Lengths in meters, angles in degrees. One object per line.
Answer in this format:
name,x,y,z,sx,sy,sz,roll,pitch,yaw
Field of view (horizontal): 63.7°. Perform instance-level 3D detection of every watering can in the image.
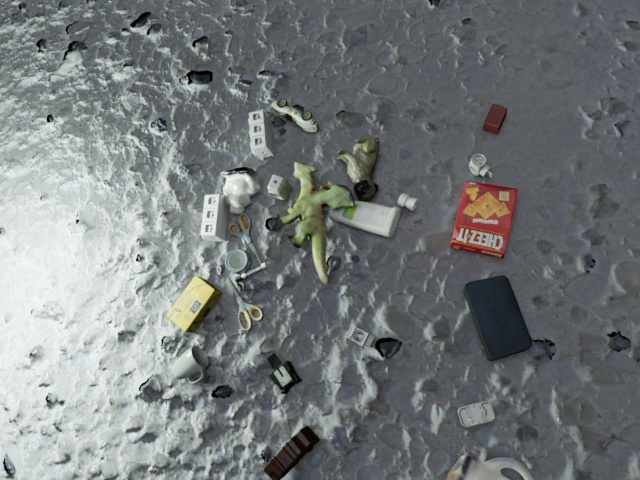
watering can,0.419,0.725,1.348,0.226,0.102,0.350,25,80,21

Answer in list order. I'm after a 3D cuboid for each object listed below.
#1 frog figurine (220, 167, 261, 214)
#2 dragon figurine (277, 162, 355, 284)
frog figurine,-0.278,-0.177,1.839,0.137,0.124,0.157,-6,108,4
dragon figurine,0.005,-0.085,1.683,0.241,0.121,0.416,-39,66,15
